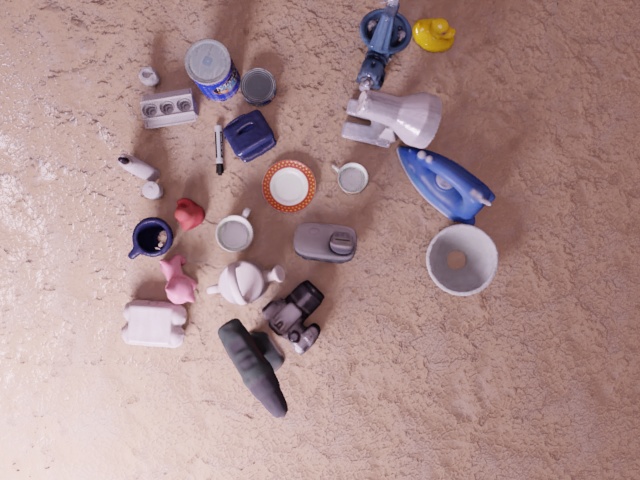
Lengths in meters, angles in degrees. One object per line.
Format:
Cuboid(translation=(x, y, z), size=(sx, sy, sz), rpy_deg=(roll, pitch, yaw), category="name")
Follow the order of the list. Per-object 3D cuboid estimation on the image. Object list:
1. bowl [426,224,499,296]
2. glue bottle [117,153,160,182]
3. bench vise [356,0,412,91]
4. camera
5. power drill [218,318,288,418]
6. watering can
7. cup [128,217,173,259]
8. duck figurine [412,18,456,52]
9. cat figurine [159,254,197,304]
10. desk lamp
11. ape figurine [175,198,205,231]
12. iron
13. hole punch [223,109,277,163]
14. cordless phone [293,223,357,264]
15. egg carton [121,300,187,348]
Cuboid(translation=(0.326, 0.047, 1.342), size=(0.167, 0.074, 0.167), rpy_deg=(0, 88, 1), category="bowl")
Cuboid(translation=(-0.425, -0.171, 1.308), size=(0.078, 0.173, 0.037), rpy_deg=(27, 88, 2), category="glue bottle")
Cuboid(translation=(0.148, -0.441, 1.289), size=(0.121, 0.219, 0.207), rpy_deg=(2, 88, 1), category="bench vise")
Cuboid(translation=(-0.045, 0.172, 1.328), size=(0.143, 0.101, 0.137), rpy_deg=(45, 89, 2), category="camera")
Cuboid(translation=(-0.136, 0.274, 1.272), size=(0.075, 0.208, 0.229), rpy_deg=(-36, 88, -1), category="power drill")
Cuboid(translation=(-0.168, 0.092, 1.285), size=(0.173, 0.194, 0.101), rpy_deg=(-36, 88, -1), category="watering can")
Cuboid(translation=(-0.389, 0.004, 1.340), size=(0.118, 0.095, 0.091), rpy_deg=(-42, 88, -1), category="cup")
Cuboid(translation=(0.273, -0.498, 1.357), size=(0.104, 0.086, 0.077), rpy_deg=(23, 88, 1), category="duck figurine")
Cuboid(translation=(-0.333, 0.096, 1.325), size=(0.067, 0.117, 0.128), rpy_deg=(-29, 88, 0), category="cat figurine")
Cuboid(translation=(0.156, -0.273, 1.286), size=(0.203, 0.213, 0.118), rpy_deg=(12, 88, 1), category="desk lamp")
Cuboid(translation=(-0.313, -0.060, 1.343), size=(0.076, 0.092, 0.078), rpy_deg=(10, 88, 1), category="ape figurine")
Cuboid(translation=(0.284, -0.145, 1.316), size=(0.258, 0.141, 0.119), rpy_deg=(38, 89, 2), category="iron")
Cuboid(translation=(-0.169, -0.249, 1.349), size=(0.108, 0.091, 0.101), rpy_deg=(-32, 88, -1), category="hole punch")
Cuboid(translation=(0.012, 0.005, 1.291), size=(0.147, 0.185, 0.094), rpy_deg=(3, 88, 1), category="cordless phone")
Cuboid(translation=(-0.389, 0.196, 1.346), size=(0.150, 0.069, 0.107), rpy_deg=(3, 88, 1), category="egg carton")
